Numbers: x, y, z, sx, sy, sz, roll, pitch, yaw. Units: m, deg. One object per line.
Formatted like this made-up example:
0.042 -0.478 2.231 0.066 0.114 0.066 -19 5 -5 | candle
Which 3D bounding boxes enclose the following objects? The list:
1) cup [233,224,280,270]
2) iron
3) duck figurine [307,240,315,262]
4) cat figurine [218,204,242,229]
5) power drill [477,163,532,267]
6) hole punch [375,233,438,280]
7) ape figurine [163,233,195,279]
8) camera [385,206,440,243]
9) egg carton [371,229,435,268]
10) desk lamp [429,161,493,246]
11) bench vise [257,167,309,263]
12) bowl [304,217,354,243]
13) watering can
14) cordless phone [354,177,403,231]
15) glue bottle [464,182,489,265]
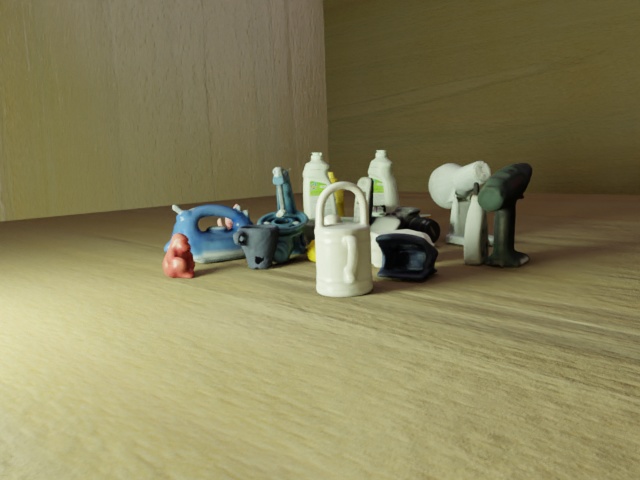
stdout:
-0.139 0.018 1.239 0.091 0.095 0.118 4 10 37 | cup
-0.246 -0.025 1.405 0.259 0.141 0.118 -8 10 -35 | iron
0.012 0.005 1.324 0.078 0.086 0.104 -9 11 -39 | duck figurine
-0.246 -0.041 1.601 0.067 0.118 0.128 2 9 28 | cat figurine
0.395 -0.055 1.202 0.075 0.208 0.230 4 10 35 | power drill
0.167 0.026 1.112 0.108 0.091 0.101 3 10 30 | hole punch
-0.292 0.031 1.201 0.076 0.092 0.078 2 9 25 | ape figurine
0.230 -0.034 1.480 0.144 0.101 0.136 -8 10 -35 | camera
0.167 0.017 1.255 0.150 0.069 0.107 -5 9 -18 | egg carton
0.380 -0.098 1.493 0.118 0.213 0.202 -6 9 -22 | desk lamp
-0.092 -0.066 1.373 0.121 0.220 0.207 -3 8 -7 | bench vise
0.027 -0.017 1.511 0.167 0.075 0.167 -2 8 1 | bowl
0.036 -0.006 1.010 0.101 0.194 0.172 -8 10 -32 | watering can
0.132 -0.060 1.396 0.094 0.185 0.147 -9 11 -39 | cordless phone
0.333 -0.037 1.217 0.037 0.173 0.078 3 10 33 | glue bottle
